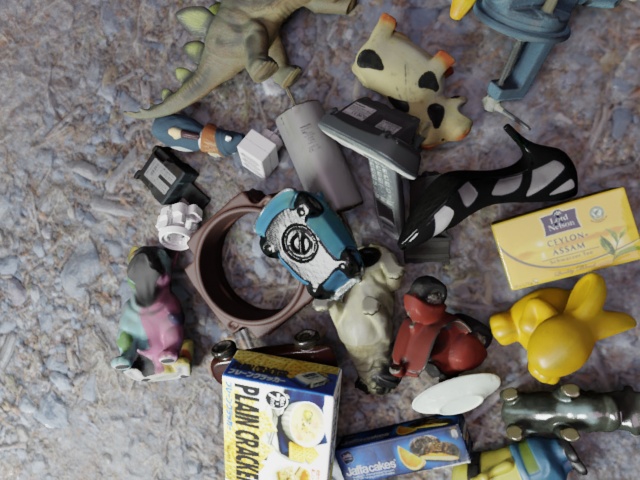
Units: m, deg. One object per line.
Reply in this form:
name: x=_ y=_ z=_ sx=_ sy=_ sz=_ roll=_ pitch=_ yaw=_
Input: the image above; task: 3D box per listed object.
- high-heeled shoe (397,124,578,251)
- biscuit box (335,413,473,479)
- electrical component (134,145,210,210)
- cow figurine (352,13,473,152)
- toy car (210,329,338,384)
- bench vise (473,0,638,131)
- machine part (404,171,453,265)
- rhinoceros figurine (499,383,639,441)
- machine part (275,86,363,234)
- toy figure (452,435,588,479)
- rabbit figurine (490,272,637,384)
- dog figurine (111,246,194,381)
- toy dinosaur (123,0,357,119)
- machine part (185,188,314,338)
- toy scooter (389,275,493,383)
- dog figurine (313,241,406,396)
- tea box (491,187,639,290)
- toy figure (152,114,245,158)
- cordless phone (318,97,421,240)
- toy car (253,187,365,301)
high-heeled shoe: x=0.230 y=-0.042 z=0.729 sx=0.249 sy=0.086 sz=0.145 roll=-45 pitch=104 yaw=4
biscuit box: x=0.127 y=0.318 z=0.824 sx=0.203 sy=0.063 sz=0.059 roll=-20 pitch=88 yaw=17
electrical component: x=-0.244 y=-0.094 z=0.901 sx=0.119 sy=0.048 sz=0.075 roll=46 pitch=107 yaw=9
cow figurine: x=0.131 y=-0.208 z=0.757 sx=0.195 sy=0.085 sz=0.127 roll=39 pitch=100 yaw=8
toy car: x=-0.071 y=0.184 z=0.815 sx=0.202 sy=0.053 sz=0.089 roll=-12 pitch=108 yaw=16
bench vise: x=0.279 y=-0.270 z=0.677 sx=0.129 sy=0.224 sz=0.240 roll=56 pitch=148 yaw=36
machine part: x=0.156 y=-0.032 z=0.792 sx=0.084 sy=0.039 sz=0.138 roll=2 pitch=98 yaw=22
rhinoceros figurine: x=0.342 y=0.236 z=0.730 sx=0.190 sy=0.112 sz=0.073 roll=-13 pitch=64 yaw=30
machine part: x=-0.001 y=-0.118 z=0.808 sx=0.079 sy=0.079 sz=0.243 roll=-23 pitch=89 yaw=18
toy figure: x=0.280 y=0.333 z=0.772 sx=0.180 sy=0.089 sz=0.082 roll=-27 pitch=92 yaw=10
rabbit figurine: x=0.314 y=0.124 z=0.691 sx=0.162 sy=0.173 sz=0.122 roll=-36 pitch=81 yaw=21
dog figurine: x=-0.275 y=0.114 z=0.906 sx=0.109 sy=0.191 sz=0.219 roll=-5 pitch=64 yaw=0
toy dinosaur: x=-0.109 y=-0.320 z=0.812 sx=0.471 sy=0.105 sz=0.199 roll=-44 pitch=75 yaw=7
machine part: x=-0.097 y=0.036 z=0.850 sx=0.201 sy=0.087 sz=0.201 roll=-39 pitch=85 yaw=16
toy scooter: x=0.159 y=0.146 z=0.739 sx=0.075 sy=0.183 sz=0.135 roll=11 pitch=64 yaw=54
dog figurine: x=0.085 y=0.119 z=0.813 sx=0.121 sy=0.172 sz=0.190 roll=9 pitch=137 yaw=37
tea box: x=0.329 y=-0.002 z=0.727 sx=0.170 sy=0.068 sz=0.098 roll=-19 pitch=89 yaw=19
toy figure: x=-0.192 y=-0.167 z=0.870 sx=0.155 sy=0.064 sz=0.057 roll=16 pitch=136 yaw=10
cordless phone: x=0.076 y=-0.095 z=0.764 sx=0.147 sy=0.089 sz=0.184 roll=35 pitch=148 yaw=40
toy car: x=-0.002 y=-0.002 z=0.736 sx=0.161 sy=0.103 sz=0.109 roll=45 pitch=122 yaw=3
